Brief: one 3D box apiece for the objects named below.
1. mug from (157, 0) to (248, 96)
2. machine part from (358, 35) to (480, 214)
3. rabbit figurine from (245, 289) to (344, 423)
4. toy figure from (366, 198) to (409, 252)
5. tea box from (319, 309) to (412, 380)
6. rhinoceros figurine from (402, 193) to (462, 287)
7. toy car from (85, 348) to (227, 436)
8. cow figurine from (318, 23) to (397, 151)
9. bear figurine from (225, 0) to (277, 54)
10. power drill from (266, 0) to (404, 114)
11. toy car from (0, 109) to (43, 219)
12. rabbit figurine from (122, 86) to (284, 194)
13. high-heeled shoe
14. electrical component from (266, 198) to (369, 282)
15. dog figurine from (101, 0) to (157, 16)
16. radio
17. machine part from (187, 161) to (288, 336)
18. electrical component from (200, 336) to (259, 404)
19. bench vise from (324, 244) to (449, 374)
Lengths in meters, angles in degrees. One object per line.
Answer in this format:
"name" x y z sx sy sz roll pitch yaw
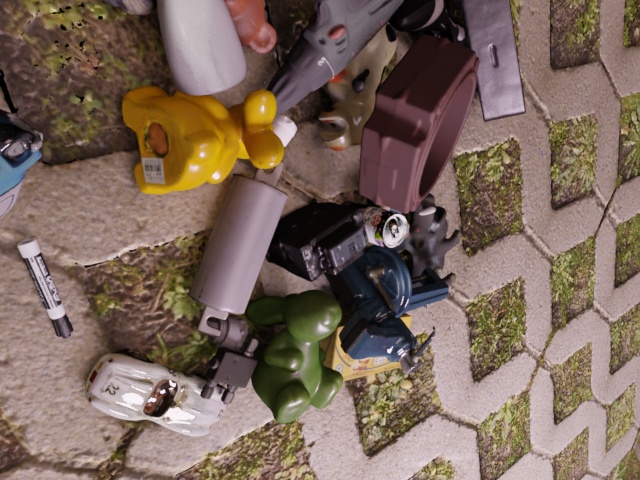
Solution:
"mug" -0.127 -0.221 0.553 0.081 0.110 0.107 -19 135 -12
"machine part" 0.136 -0.152 0.732 0.201 0.087 0.200 -56 160 -29
"rabbit figurine" -0.025 0.135 0.748 0.121 0.159 0.170 2 120 -42
"toy figure" 0.111 -0.042 0.869 0.064 0.058 0.154 -49 128 -41
"tea box" 0.066 0.167 0.888 0.169 0.068 0.098 2 101 -38
"rhinoceros figurine" 0.184 0.007 0.944 0.112 0.073 0.190 -13 113 -25
"toy car" -0.199 0.198 0.686 0.201 0.056 0.073 34 80 -40
"cow figurine" 0.051 -0.218 0.760 0.127 0.086 0.195 23 86 -35
"bear figurine" -0.105 -0.304 0.580 0.120 0.132 0.195 -1 102 -6
"power drill" 0.003 -0.270 0.603 0.232 0.086 0.207 -41 148 -9
"toy car" -0.334 -0.055 0.484 0.162 0.109 0.102 -35 145 -40
"rabbit figurine" -0.114 -0.127 0.620 0.173 0.163 0.121 -22 105 -53
"high-heeled shoe" 0.160 -0.289 0.789 0.249 0.086 0.145 -51 133 -46
"electrical component" -0.002 -0.002 0.741 0.115 0.134 0.058 -37 123 -28
"dog figurine" -0.192 -0.305 0.479 0.121 0.172 0.190 -44 120 -8
"radio" 0.285 -0.326 0.888 0.131 0.073 0.229 -69 145 -53
"machine part" -0.106 0.005 0.695 0.079 0.079 0.243 22 89 -41
"electrical component" -0.117 0.167 0.704 0.063 0.021 0.094 32 82 -43
"bench vise" 0.122 0.089 0.822 0.240 0.224 0.128 -10 132 -38
